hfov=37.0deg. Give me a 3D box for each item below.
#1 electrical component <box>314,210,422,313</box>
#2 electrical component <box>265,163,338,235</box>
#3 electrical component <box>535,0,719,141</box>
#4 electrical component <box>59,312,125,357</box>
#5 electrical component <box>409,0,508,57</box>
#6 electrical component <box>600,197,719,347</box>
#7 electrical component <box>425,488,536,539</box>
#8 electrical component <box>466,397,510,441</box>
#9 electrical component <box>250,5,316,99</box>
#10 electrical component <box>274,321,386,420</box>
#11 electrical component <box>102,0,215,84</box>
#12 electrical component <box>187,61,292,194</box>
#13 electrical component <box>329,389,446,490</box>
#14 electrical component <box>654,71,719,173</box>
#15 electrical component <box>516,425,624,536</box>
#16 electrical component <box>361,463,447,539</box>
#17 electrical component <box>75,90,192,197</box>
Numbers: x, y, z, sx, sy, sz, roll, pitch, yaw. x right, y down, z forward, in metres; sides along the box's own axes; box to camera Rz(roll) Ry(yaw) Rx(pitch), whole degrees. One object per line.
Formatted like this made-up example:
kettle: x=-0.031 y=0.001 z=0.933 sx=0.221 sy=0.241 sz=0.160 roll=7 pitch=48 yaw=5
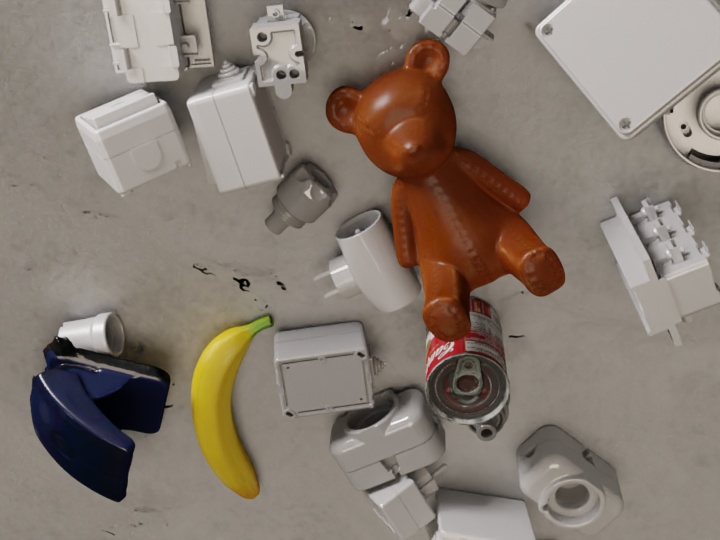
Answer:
electrical component: x=0.000 y=0.000 z=0.909 sx=0.079 sy=0.044 sz=0.077 roll=-24 pitch=113 yaw=15
electrical component: x=-0.052 y=-0.055 z=0.886 sx=0.043 sy=0.043 sz=0.062 roll=41 pitch=113 yaw=-16
electrical component: x=0.205 y=-0.169 z=0.785 sx=0.109 sy=0.056 sz=0.108 roll=-40 pitch=82 yaw=21
electrical component: x=-0.239 y=0.060 z=0.958 sx=0.046 sy=0.040 sz=0.040 roll=-8 pitch=116 yaw=13
electrical component: x=0.080 y=-0.199 z=0.804 sx=0.066 sy=0.048 sz=0.055 roll=34 pitch=121 yaw=-13
electrical component: x=0.237 y=-0.006 z=0.848 sx=0.063 sy=0.121 sz=0.078 roll=-22 pitch=113 yaw=11
electrical component: x=0.112 y=0.249 z=0.999 sx=0.100 sy=0.099 sz=0.048 roll=9 pitch=105 yaw=-1
electrical component: x=0.111 y=0.127 z=0.956 sx=0.048 sy=0.062 sz=0.048 roll=1 pitch=117 yaw=3
electrical component: x=-0.059 y=-0.171 z=0.821 sx=0.048 sy=0.055 sz=0.066 roll=-5 pitch=116 yaw=6
electrical component: x=-0.026 y=0.085 z=0.949 sx=0.096 sy=0.061 sz=0.061 roll=-8 pitch=115 yaw=-1
electrical component: x=-0.158 y=-0.206 z=0.805 sx=0.079 sy=0.063 sz=0.121 roll=-3 pitch=116 yaw=5
electrical component: x=-0.099 y=-0.116 z=0.847 sx=0.061 sy=0.061 sz=0.096 roll=-13 pitch=115 yaw=10
electrical component: x=0.023 y=0.151 z=0.979 sx=0.095 sy=0.053 sz=0.059 roll=-24 pitch=113 yaw=15
electrical component: x=0.279 y=-0.123 z=0.833 sx=0.099 sy=0.064 sz=0.099 roll=3 pitch=105 yaw=10
electrical component: x=0.193 y=0.196 z=0.988 sx=0.095 sy=0.059 sz=0.053 roll=36 pitch=113 yaw=-14
electrical component: x=0.047 y=0.201 z=1.001 sx=0.077 sy=0.066 sz=0.047 roll=-35 pitch=112 yaw=-12
electrical component: x=-0.182 y=-0.106 z=0.844 sx=0.062 sy=0.096 sz=0.061 roll=-27 pitch=115 yaw=-16
